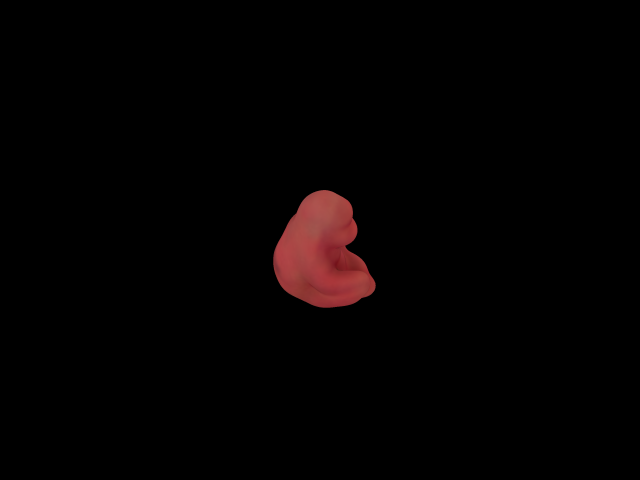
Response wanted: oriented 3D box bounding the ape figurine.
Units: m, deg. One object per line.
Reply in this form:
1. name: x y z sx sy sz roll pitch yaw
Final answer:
1. ape figurine: 0.004 0.001 0.400 0.076 0.092 0.078 0 58 0
